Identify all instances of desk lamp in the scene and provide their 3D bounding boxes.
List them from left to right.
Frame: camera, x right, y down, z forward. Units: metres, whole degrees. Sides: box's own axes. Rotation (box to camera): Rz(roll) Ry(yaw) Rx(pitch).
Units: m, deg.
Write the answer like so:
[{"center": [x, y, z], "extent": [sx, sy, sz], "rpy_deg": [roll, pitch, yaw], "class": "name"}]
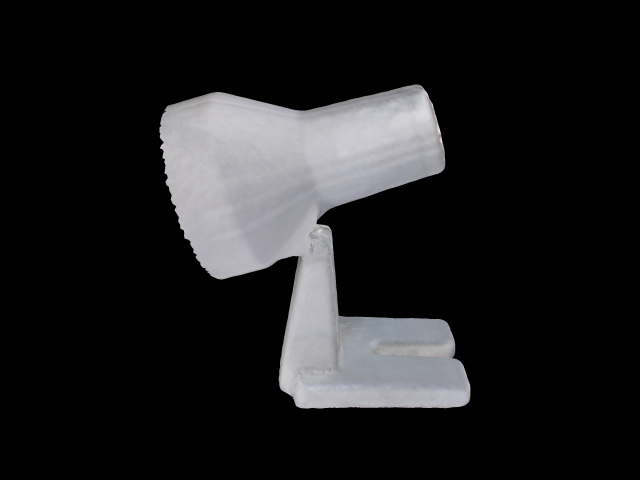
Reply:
[{"center": [0.004, 0.001, 0.400], "extent": [0.203, 0.214, 0.118], "rpy_deg": [0, 24, 0], "class": "desk lamp"}]
